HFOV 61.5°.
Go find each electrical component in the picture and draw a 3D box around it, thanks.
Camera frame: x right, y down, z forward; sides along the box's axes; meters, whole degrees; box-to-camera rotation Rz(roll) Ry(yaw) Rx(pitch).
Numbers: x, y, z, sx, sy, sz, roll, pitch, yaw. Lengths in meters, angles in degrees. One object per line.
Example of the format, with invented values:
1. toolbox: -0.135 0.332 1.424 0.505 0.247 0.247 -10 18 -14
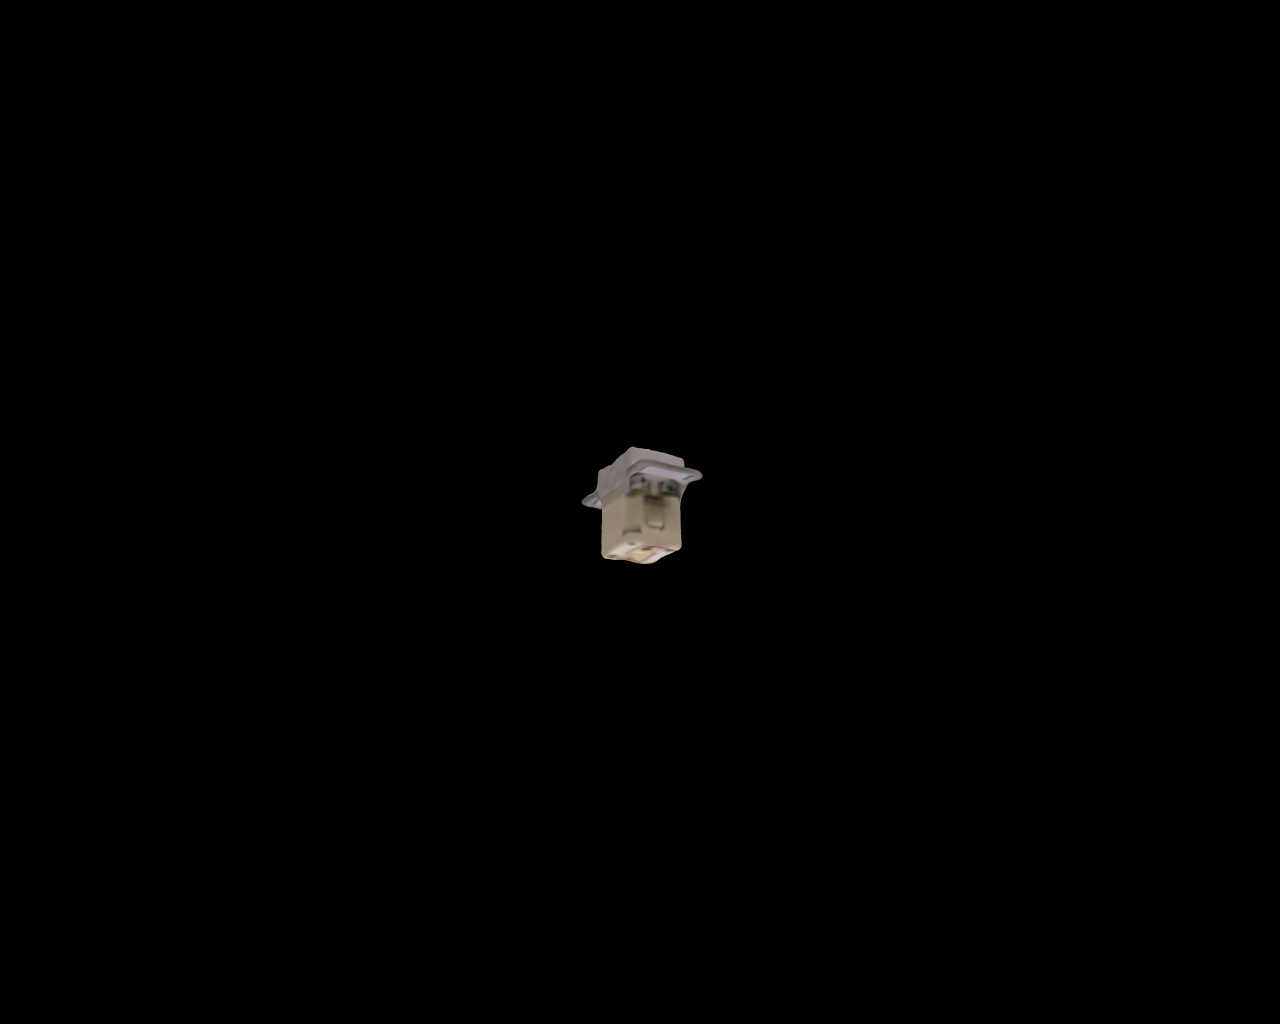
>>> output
1. electrical component: 0.001 -0.003 0.650 0.042 0.064 0.081 10 -23 -26
